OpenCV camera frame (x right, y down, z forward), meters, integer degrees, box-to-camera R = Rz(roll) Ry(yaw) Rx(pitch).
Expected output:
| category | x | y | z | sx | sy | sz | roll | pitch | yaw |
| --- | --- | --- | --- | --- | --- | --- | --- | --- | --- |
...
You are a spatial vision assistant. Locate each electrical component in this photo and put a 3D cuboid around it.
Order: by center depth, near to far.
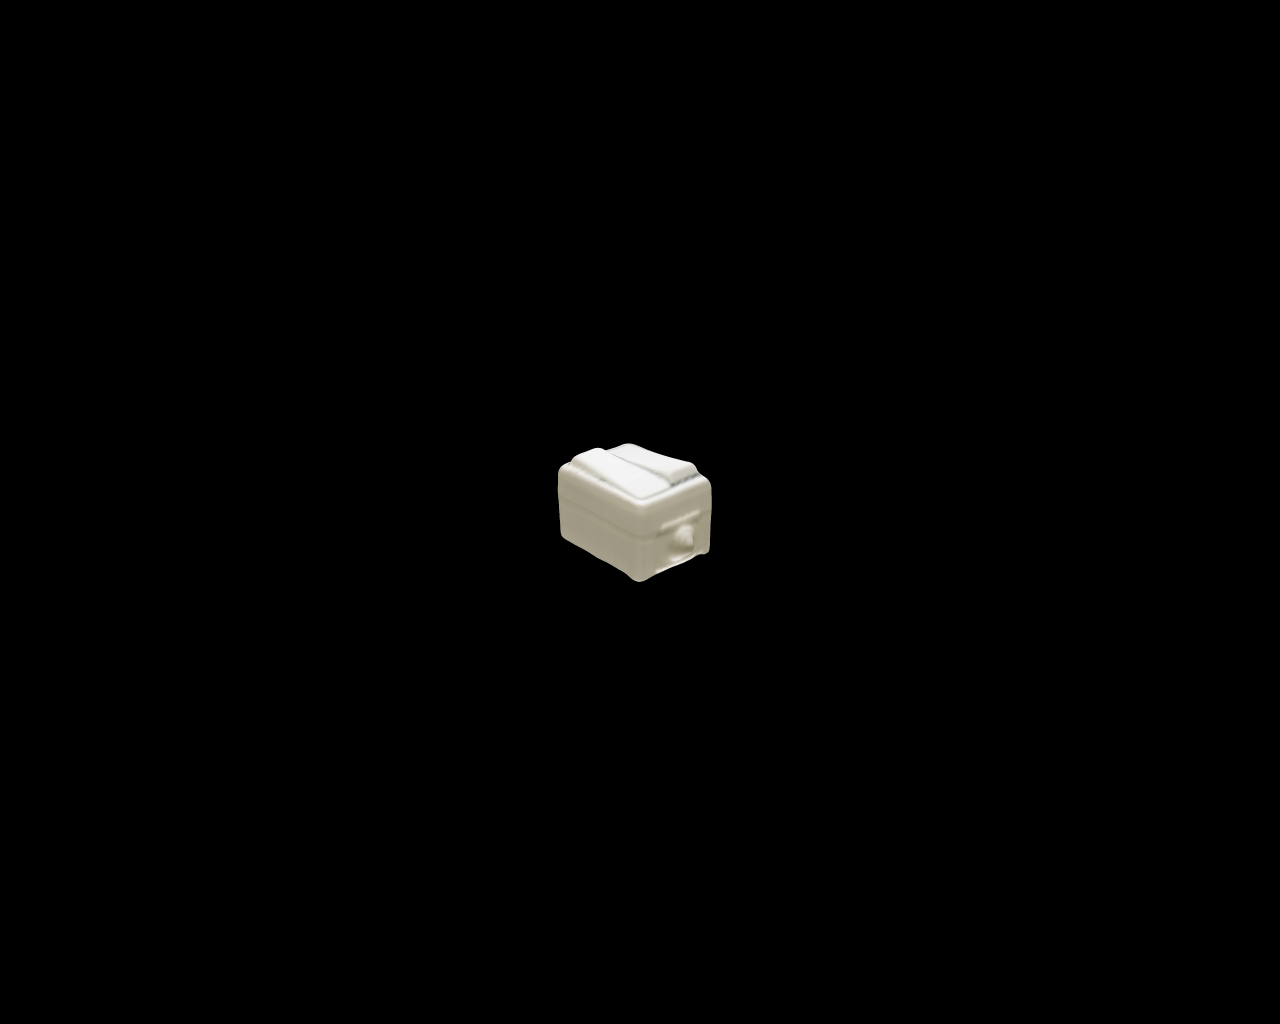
| category | x | y | z | sx | sy | sz | roll | pitch | yaw |
| --- | --- | --- | --- | --- | --- | --- | --- | --- | --- |
| electrical component | 0.001 | -0.003 | 0.650 | 0.062 | 0.061 | 0.096 | -21 | 33 | -36 |
